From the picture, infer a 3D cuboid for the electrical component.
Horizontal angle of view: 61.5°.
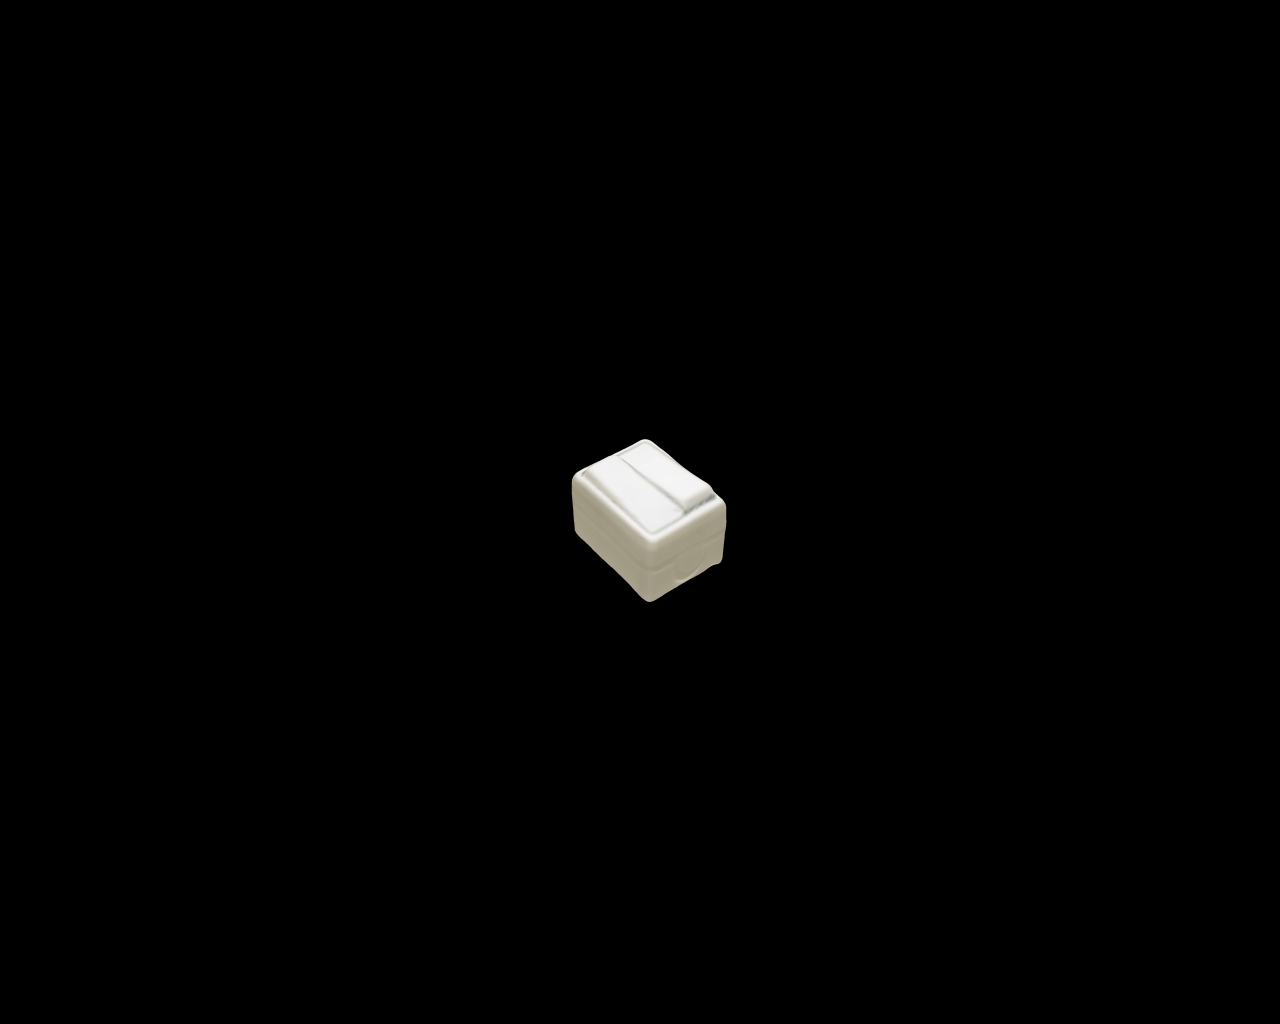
[{"bbox_3d":[0.001,-0.003,0.650,0.062,0.061,0.096,-27,49,-26],"label":"electrical component"}]
